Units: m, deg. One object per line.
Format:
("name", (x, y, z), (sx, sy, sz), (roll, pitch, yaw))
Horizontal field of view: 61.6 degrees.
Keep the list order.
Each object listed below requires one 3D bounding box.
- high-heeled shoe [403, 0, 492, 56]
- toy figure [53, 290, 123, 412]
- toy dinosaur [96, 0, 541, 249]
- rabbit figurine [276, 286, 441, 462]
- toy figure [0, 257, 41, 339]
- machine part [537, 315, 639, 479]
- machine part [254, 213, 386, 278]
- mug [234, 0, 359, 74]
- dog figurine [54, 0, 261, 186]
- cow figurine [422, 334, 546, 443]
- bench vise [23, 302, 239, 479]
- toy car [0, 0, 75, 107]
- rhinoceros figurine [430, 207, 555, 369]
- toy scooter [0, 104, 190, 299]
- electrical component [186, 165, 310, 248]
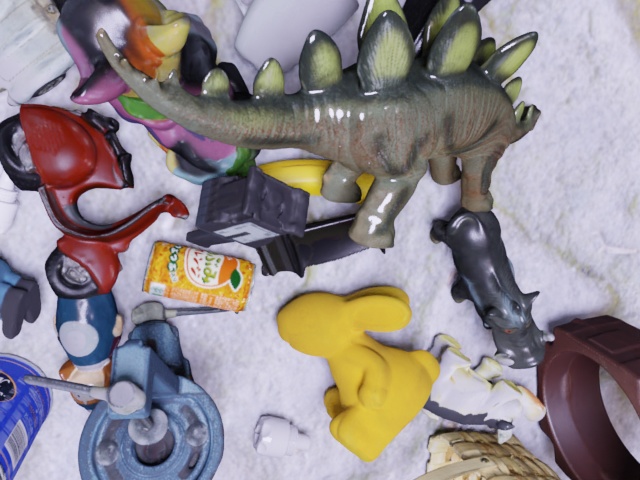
("high-heeled shoe", (0.171, -0.224, 0.526), (0.145, 0.086, 0.248), (28, 95, -20))
("toy figure", (-0.235, 0.114, 0.547), (0.064, 0.058, 0.154), (9, 107, 26))
("toy dinosaur", (0.060, -0.102, 0.447), (0.471, 0.105, 0.198), (-16, 132, -37))
("rabbit figurine", (0.035, 0.119, 0.572), (0.173, 0.122, 0.162), (43, 100, 2))
("toy figure", (-0.354, 0.034, 0.490), (0.180, 0.082, 0.089), (13, 82, -7))
("machine part", (0.339, 0.200, 0.603), (0.087, 0.201, 0.201), (-9, 105, -11))
("machine part", (-0.001, -0.002, 0.555), (0.139, 0.039, 0.084), (-11, 128, 3))
("mug", (-0.037, -0.209, 0.490), (0.109, 0.081, 0.107), (36, 104, -20))
("dog figurine", (-0.117, -0.116, 0.426), (0.108, 0.219, 0.191), (-34, 107, 2))
("cow figurine", (0.186, 0.191, 0.641), (0.167, 0.068, 0.098), (32, 102, -13))
("bench vise", (-0.146, 0.137, 0.470), (0.129, 0.240, 0.223), (3, 62, -5))
("toy car", (-0.220, -0.200, 0.467), (0.202, 0.056, 0.073), (-40, 108, 0))
("rhinoceros figurine", (0.191, 0.048, 0.584), (0.073, 0.112, 0.190), (-25, 99, -6))
("toy scooter", (-0.201, -0.046, 0.495), (0.135, 0.075, 0.183), (-20, 96, -11))
("electrical component", (-0.075, -0.024, 0.500), (0.074, 0.119, 0.048), (22, 67, -39))
